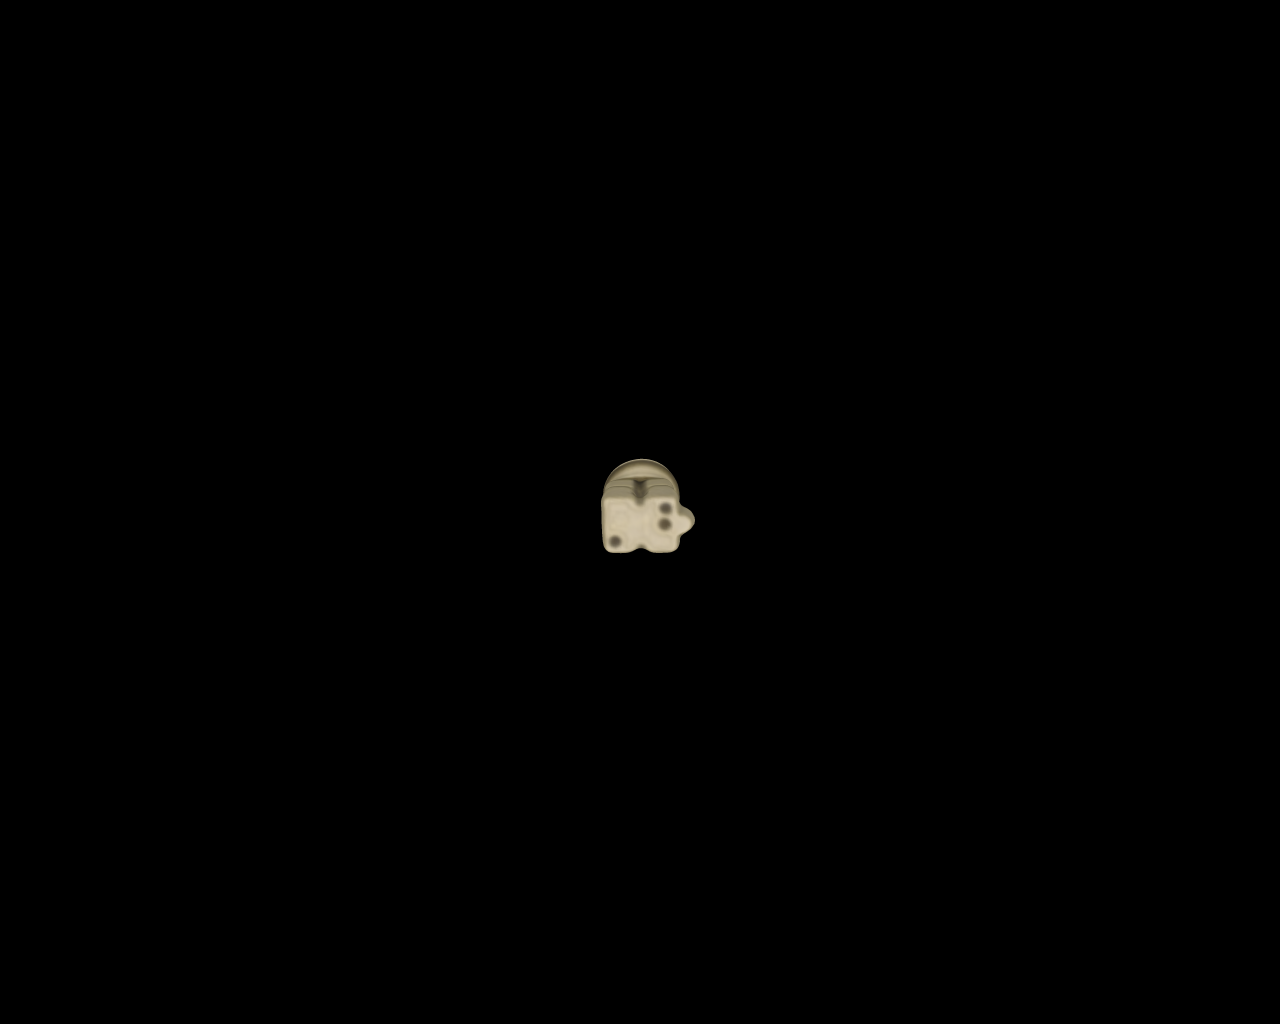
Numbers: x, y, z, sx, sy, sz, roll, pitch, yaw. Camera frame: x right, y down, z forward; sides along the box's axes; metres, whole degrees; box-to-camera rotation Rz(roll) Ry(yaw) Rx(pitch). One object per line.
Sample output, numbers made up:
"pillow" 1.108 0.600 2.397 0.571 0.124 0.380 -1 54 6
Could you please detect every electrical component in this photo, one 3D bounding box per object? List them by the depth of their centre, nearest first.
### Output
"electrical component" 0.001 -0.003 0.650 0.066 0.048 0.055 0 21 0
